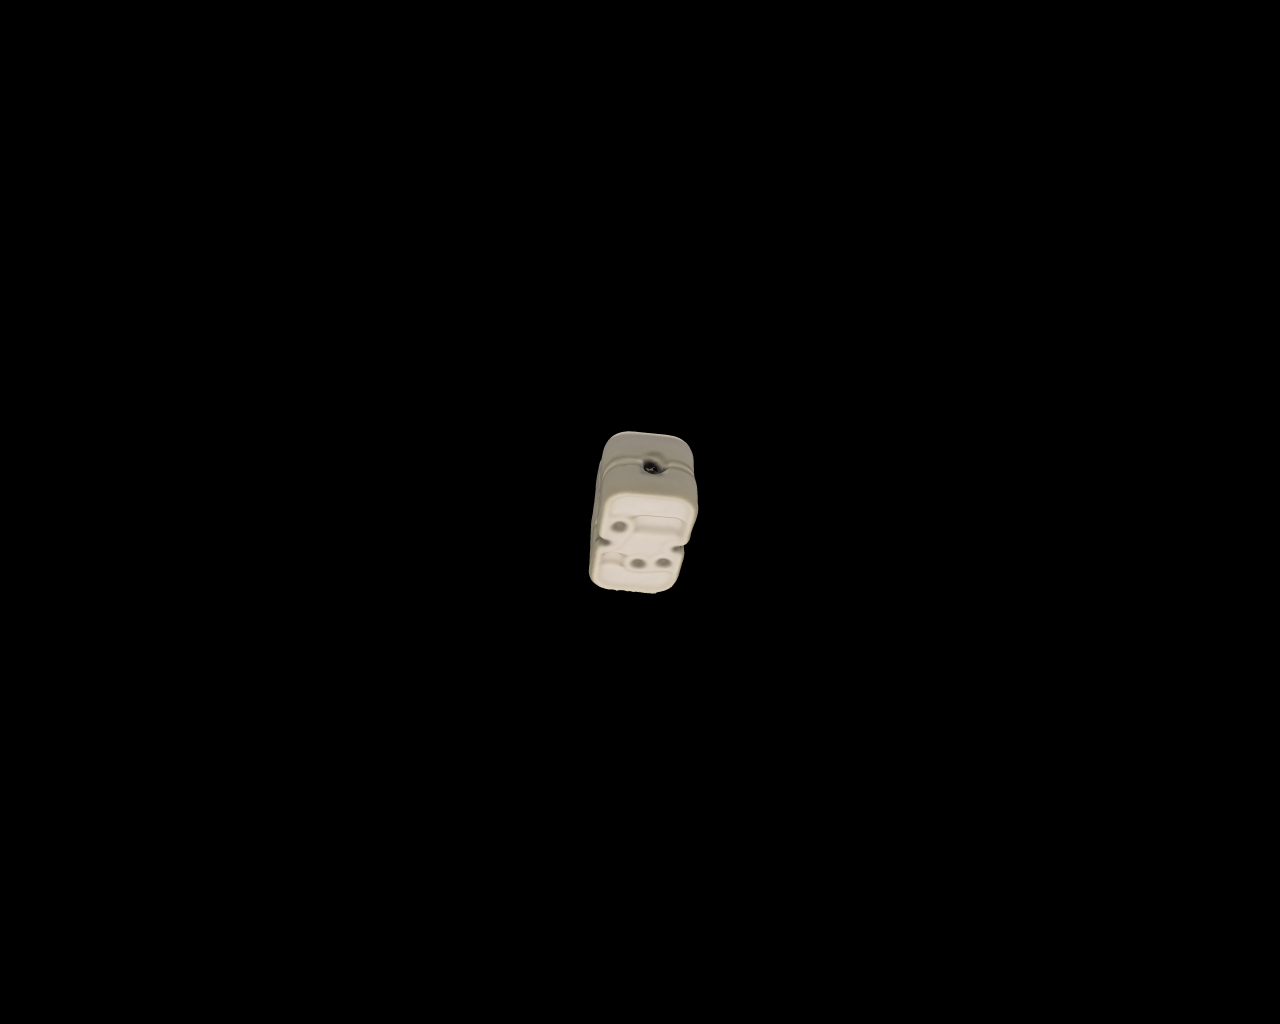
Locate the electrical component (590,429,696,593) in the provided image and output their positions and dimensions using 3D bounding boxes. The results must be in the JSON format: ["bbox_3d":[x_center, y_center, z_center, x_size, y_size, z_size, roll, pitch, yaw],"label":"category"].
[{"bbox_3d":[0.001,-0.003,0.650,0.054,0.059,0.095,5,-40,-6],"label":"electrical component"}]
